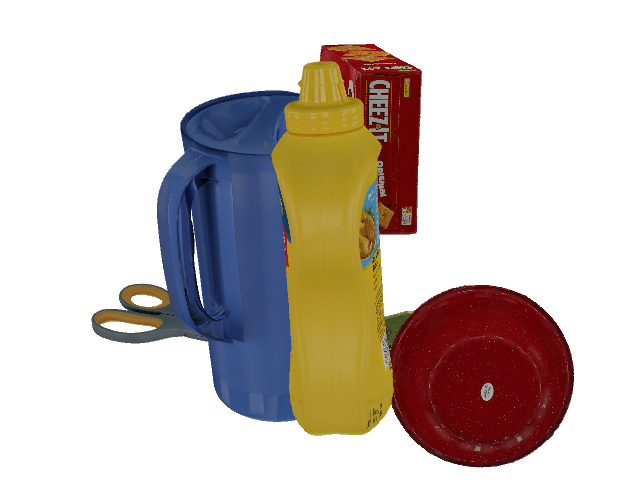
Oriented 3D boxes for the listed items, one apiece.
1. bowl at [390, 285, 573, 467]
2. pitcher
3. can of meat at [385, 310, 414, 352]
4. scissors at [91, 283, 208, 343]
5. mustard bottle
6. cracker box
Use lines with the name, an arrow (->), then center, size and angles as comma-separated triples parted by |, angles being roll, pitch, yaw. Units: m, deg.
bowl -> 0.136, 0.121, 0.901 | 0.162, 0.162, 0.055 | 0, 5, 4
pitcher -> -0.042, 0.018, 0.817 | 0.149, 0.243, 0.145 | -2, 27, -4
can of meat -> 0.093, 0.145, 1.346 | 0.101, 0.084, 0.058 | -12, 29, -29
scissors -> -0.119, 0.076, 1.040 | 0.201, 0.016, 0.096 | 3, 32, -3
mustard bottle -> 0.007, 0.001, 0.573 | 0.058, 0.192, 0.096 | -1, 18, 8
cracker box -> 0.047, -0.114, 1.127 | 0.072, 0.164, 0.214 | -3, 18, -8
